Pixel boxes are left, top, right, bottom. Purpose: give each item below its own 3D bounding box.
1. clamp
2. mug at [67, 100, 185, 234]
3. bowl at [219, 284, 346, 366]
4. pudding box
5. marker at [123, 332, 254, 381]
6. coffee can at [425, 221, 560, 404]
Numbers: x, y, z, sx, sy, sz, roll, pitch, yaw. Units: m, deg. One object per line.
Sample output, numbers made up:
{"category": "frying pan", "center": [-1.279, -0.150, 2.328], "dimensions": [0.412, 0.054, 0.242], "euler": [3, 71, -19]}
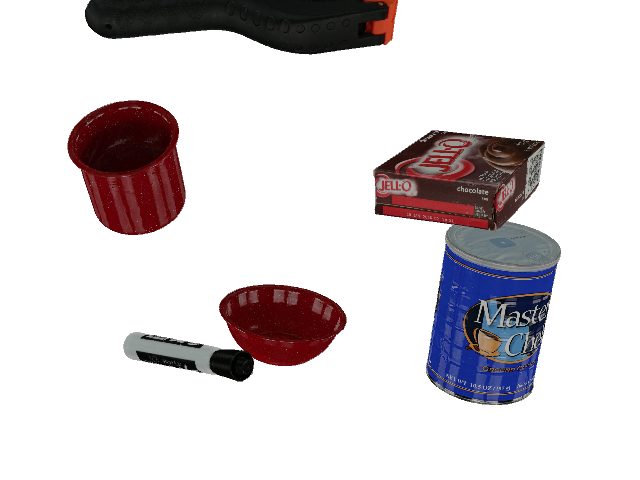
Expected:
{"category": "clamp", "center": [-0.045, -0.137, 0.611], "dimensions": [0.171, 0.120, 0.039], "euler": [17, -40, 15]}
{"category": "mug", "center": [-0.165, -0.067, 0.919], "dimensions": [0.093, 0.117, 0.081], "euler": [-20, -40, -12]}
{"category": "bowl", "center": [-0.049, 0.113, 1.352], "dimensions": [0.162, 0.055, 0.162], "euler": [6, 22, -3]}
{"category": "pudding box", "center": [0.100, -0.045, 0.758], "dimensions": [0.090, 0.039, 0.113], "euler": [10, 22, 25]}
{"category": "marker", "center": [-0.085, 0.073, 0.678], "dimensions": [0.020, 0.020, 0.121], "euler": [0, 2, -43]}
{"category": "coffee can", "center": [0.156, 0.064, 0.978], "dimensions": [0.103, 0.140, 0.103], "euler": [5, 23, -2]}
